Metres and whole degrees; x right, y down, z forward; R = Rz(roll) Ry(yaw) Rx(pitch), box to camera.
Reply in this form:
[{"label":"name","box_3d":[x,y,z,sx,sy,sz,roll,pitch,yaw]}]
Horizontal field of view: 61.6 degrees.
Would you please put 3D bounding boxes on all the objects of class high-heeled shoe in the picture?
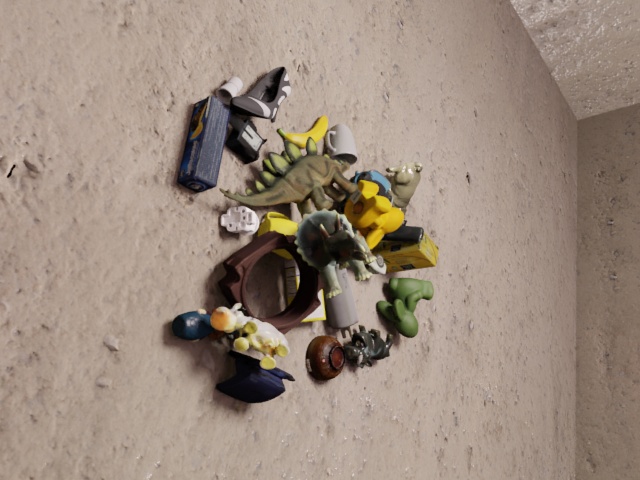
[{"label":"high-heeled shoe","box_3d":[-0.135,-0.359,1.270,0.248,0.086,0.145,-13,114,-72]}]

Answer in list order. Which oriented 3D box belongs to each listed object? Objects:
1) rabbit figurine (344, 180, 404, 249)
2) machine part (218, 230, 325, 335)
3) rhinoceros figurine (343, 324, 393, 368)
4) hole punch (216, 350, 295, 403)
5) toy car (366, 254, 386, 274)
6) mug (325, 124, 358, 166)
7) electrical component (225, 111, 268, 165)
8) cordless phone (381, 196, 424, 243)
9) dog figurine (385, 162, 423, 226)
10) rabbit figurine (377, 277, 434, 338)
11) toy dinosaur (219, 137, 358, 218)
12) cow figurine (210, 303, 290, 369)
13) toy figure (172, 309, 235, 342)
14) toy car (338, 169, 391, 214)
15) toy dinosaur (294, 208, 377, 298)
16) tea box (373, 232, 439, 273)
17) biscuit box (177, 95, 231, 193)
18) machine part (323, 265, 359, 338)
[{"label":"rabbit figurine","box_3d":[0.152,-0.055,1.431,0.173,0.122,0.162,12,112,-41]},{"label":"machine part","box_3d":[-0.102,0.097,1.178,0.201,0.087,0.200,-36,112,-23]},{"label":"rhinoceros figurine","box_3d":[0.125,0.290,1.453,0.190,0.073,0.112,14,91,-54]},{"label":"hole punch","box_3d":[-0.140,0.294,1.127,0.142,0.116,0.092,40,62,-35]},{"label":"toy car","box_3d":[0.105,0.053,1.482,0.201,0.074,0.056,25,63,-43]},{"label":"mug","box_3d":[0.050,-0.270,1.498,0.109,0.081,0.107,18,58,-42]},{"label":"electrical component","box_3d":[-0.183,-0.241,1.244,0.119,0.048,0.075,41,53,-35]},{"label":"cordless phone","box_3d":[0.211,-0.058,1.540,0.088,0.184,0.146,62,39,-54]},{"label":"dog figurine","box_3d":[0.253,-0.125,1.625,0.121,0.172,0.190,-10,82,-39]},{"label":"rabbit figurine","box_3d":[0.256,0.199,1.584,0.159,0.121,0.170,18,65,-38]},{"label":"toy dinosaur","box_3d":[-0.050,-0.141,1.311,0.198,0.105,0.471,53,37,2]},{"label":"cow figurine","box_3d":[-0.141,0.179,1.076,0.167,0.068,0.098,38,9,-12]},{"label":"toy figure","box_3d":[-0.226,0.170,1.095,0.154,0.064,0.058,8,38,-52]},{"label":"toy car","box_3d":[0.112,-0.128,1.505,0.109,0.103,0.161,34,98,-33]},{"label":"toy dinosaur","box_3d":[0.036,-0.002,1.216,0.405,0.131,0.192,-80,147,-75]},{"label":"tea box","box_3d":[0.250,0.038,1.577,0.098,0.170,0.068,40,52,-34]},{"label":"biscuit box","box_3d":[-0.248,-0.205,1.154,0.062,0.059,0.202,27,61,-43]},{"label":"machine part","box_3d":[0.046,0.138,1.393,0.079,0.079,0.243,-17,95,-49]}]
